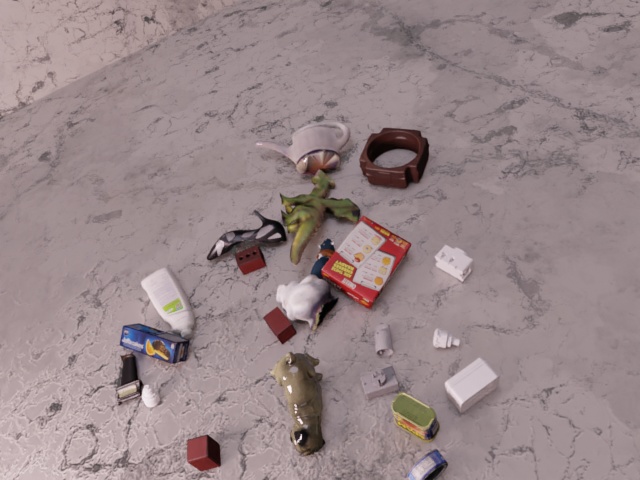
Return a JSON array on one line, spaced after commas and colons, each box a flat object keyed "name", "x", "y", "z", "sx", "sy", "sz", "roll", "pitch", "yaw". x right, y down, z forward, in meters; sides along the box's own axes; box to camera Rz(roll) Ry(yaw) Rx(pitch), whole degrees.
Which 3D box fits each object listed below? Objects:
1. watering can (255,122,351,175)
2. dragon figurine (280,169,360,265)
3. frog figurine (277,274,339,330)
[{"name": "watering can", "x": -0.058, "y": -0.316, "z": 1.801, "sx": 0.347, "sy": 0.101, "sz": 0.230, "roll": -13, "pitch": 49, "yaw": 5}, {"name": "dragon figurine", "x": 0.005, "y": -0.080, "z": 1.584, "sx": 0.243, "sy": 0.119, "sz": 0.420, "roll": -10, "pitch": 43, "yaw": -3}, {"name": "frog figurine", "x": -0.049, "y": 0.153, "z": 1.404, "sx": 0.161, "sy": 0.121, "sz": 0.138, "roll": 29, "pitch": 84, "yaw": 21}]
